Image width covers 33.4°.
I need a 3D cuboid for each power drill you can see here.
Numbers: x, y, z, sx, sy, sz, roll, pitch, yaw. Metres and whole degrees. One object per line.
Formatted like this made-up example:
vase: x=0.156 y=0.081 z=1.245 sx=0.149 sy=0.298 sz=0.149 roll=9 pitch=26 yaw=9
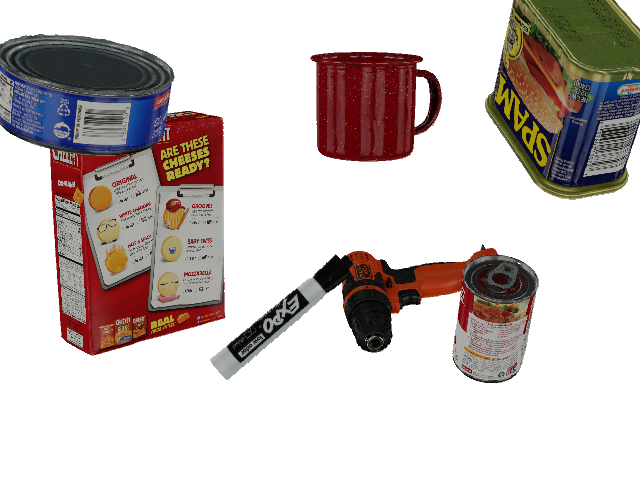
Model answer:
power drill: x=0.118 y=0.062 z=1.194 sx=0.187 sy=0.057 sz=0.184 roll=-3 pitch=28 yaw=-3

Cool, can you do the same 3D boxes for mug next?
mug: x=0.049 y=-0.113 z=0.893 sx=0.117 sy=0.081 sz=0.093 roll=-7 pitch=16 yaw=-26

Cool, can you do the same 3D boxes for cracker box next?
cracker box: x=-0.177 y=-0.012 z=1.052 sx=0.163 sy=0.214 sz=0.072 roll=-14 pitch=21 yaw=-41

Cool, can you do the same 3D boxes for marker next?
marker: x=-0.025 y=0.052 z=0.750 sx=0.121 sy=0.020 sz=0.020 roll=-40 pitch=4 yaw=-4

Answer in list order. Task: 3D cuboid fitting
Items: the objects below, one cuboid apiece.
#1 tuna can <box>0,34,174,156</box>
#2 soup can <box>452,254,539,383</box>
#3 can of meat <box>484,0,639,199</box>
tuna can: x=-0.117 y=-0.073 z=0.528 sx=0.086 sy=0.034 sz=0.086 roll=10 pitch=25 yaw=-5
soup can: x=0.161 y=0.073 z=0.989 sx=0.068 sy=0.102 sz=0.068 roll=1 pitch=37 yaw=-1
can of meat: x=0.139 y=-0.088 z=0.598 sx=0.057 sy=0.084 sz=0.102 roll=-10 pitch=46 yaw=-15
